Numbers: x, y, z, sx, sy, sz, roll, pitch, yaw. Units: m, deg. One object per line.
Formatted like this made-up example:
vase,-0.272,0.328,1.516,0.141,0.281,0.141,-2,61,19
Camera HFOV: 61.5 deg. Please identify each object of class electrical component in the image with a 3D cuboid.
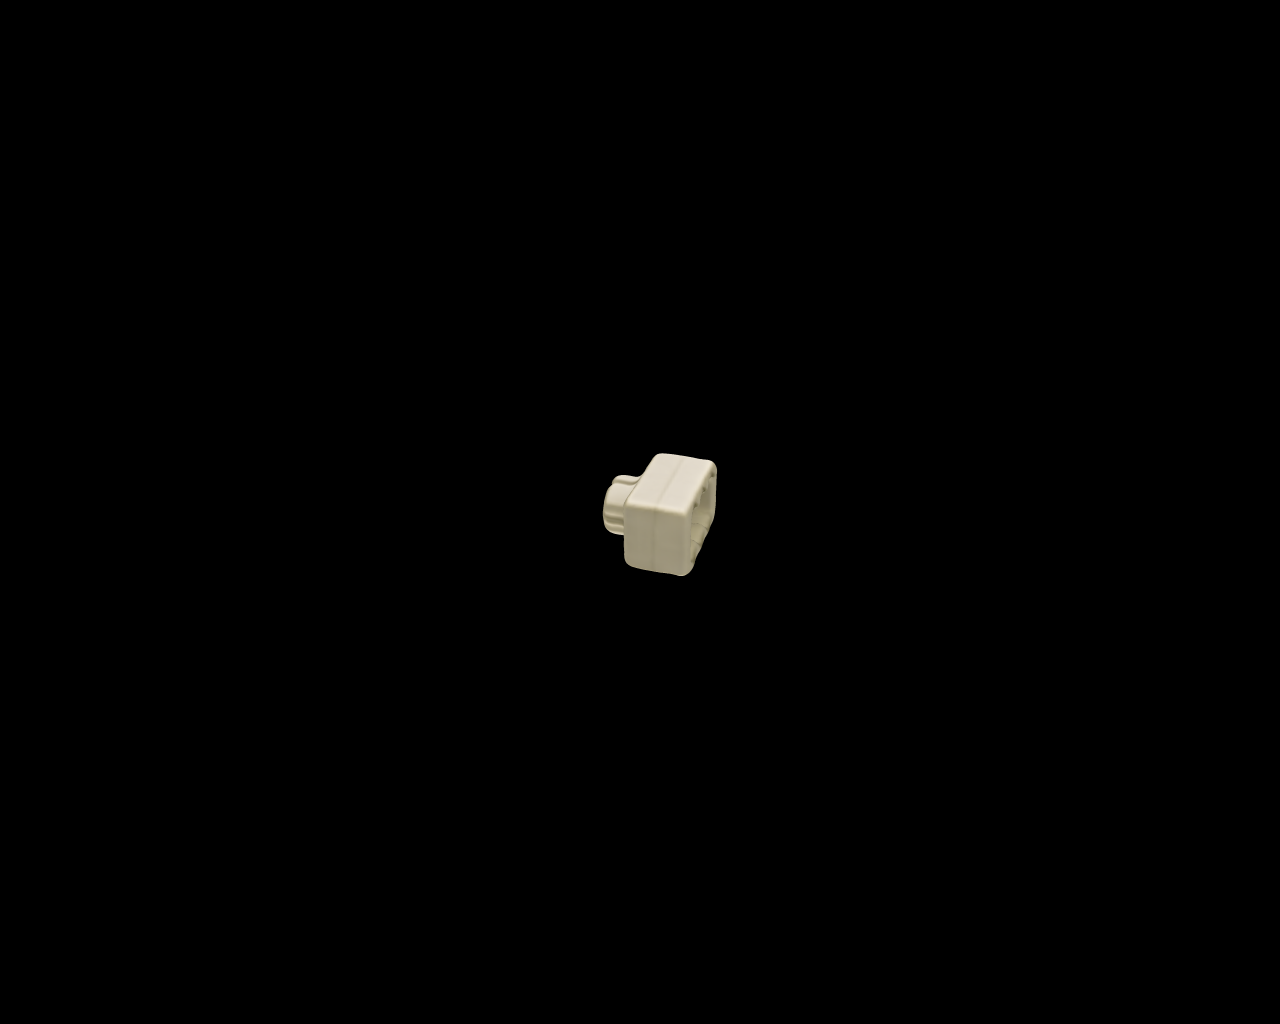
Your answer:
electrical component,0.001,-0.003,0.650,0.077,0.047,0.066,10,35,15
